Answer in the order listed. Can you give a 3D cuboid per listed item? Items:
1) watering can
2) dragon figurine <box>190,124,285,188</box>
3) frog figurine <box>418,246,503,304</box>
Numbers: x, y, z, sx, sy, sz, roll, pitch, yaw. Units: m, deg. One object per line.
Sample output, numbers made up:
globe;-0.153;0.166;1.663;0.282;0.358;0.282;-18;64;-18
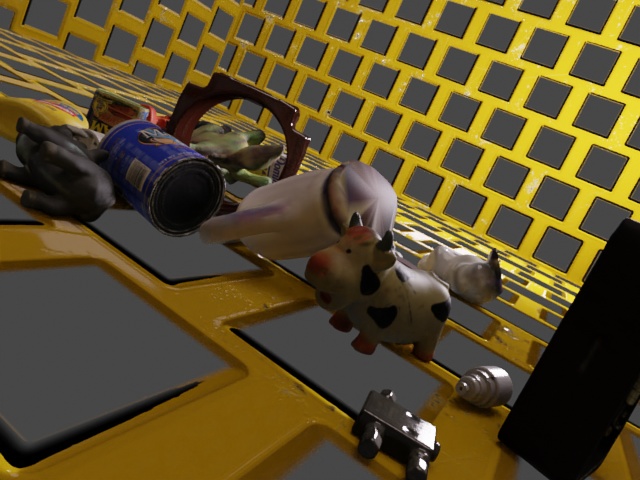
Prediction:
watering can;0.002;-0.035;0.690;0.223;0.104;0.349;-11;-1;32
dragon figurine;-0.234;-0.174;0.959;0.411;0.122;0.243;10;5;24
frog figurine;0.273;0.069;1.015;0.159;0.122;0.139;-9;10;18
